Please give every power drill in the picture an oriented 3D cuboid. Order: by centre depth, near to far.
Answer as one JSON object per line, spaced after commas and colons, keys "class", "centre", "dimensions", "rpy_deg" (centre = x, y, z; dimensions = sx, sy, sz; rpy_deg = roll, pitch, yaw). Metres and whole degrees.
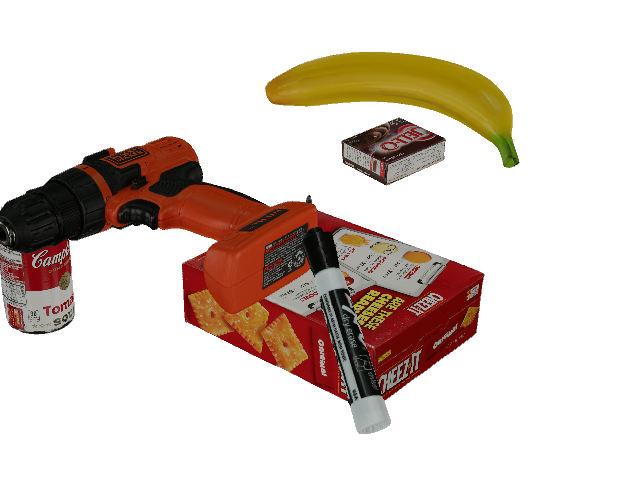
{"class": "power drill", "centre": [-0.111, -0.013, 0.765], "dimensions": [0.188, 0.057, 0.184], "rpy_deg": [24, 36, 30]}

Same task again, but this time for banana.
{"class": "banana", "centre": [0.060, -0.110, 0.791], "dimensions": [0.198, 0.069, 0.037], "rpy_deg": [16, -38, 16]}

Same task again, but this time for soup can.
{"class": "soup can", "centre": [-0.277, 0.032, 1.041], "dimensions": [0.068, 0.102, 0.068], "rpy_deg": [2, 28, -1]}

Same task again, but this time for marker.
{"class": "marker", "centre": [0.013, 0.047, 0.590], "dimensions": [0.020, 0.121, 0.020], "rpy_deg": [-14, -24, -7]}

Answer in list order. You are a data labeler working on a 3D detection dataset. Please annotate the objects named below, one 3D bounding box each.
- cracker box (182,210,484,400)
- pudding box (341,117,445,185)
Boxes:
{"class": "cracker box", "centre": [0.009, 0.052, 0.943], "dimensions": [0.214, 0.072, 0.163], "rpy_deg": [22, 34, 34]}
{"class": "pudding box", "centre": [0.098, -0.121, 1.437], "dimensions": [0.113, 0.039, 0.090], "rpy_deg": [-27, 39, -32]}
